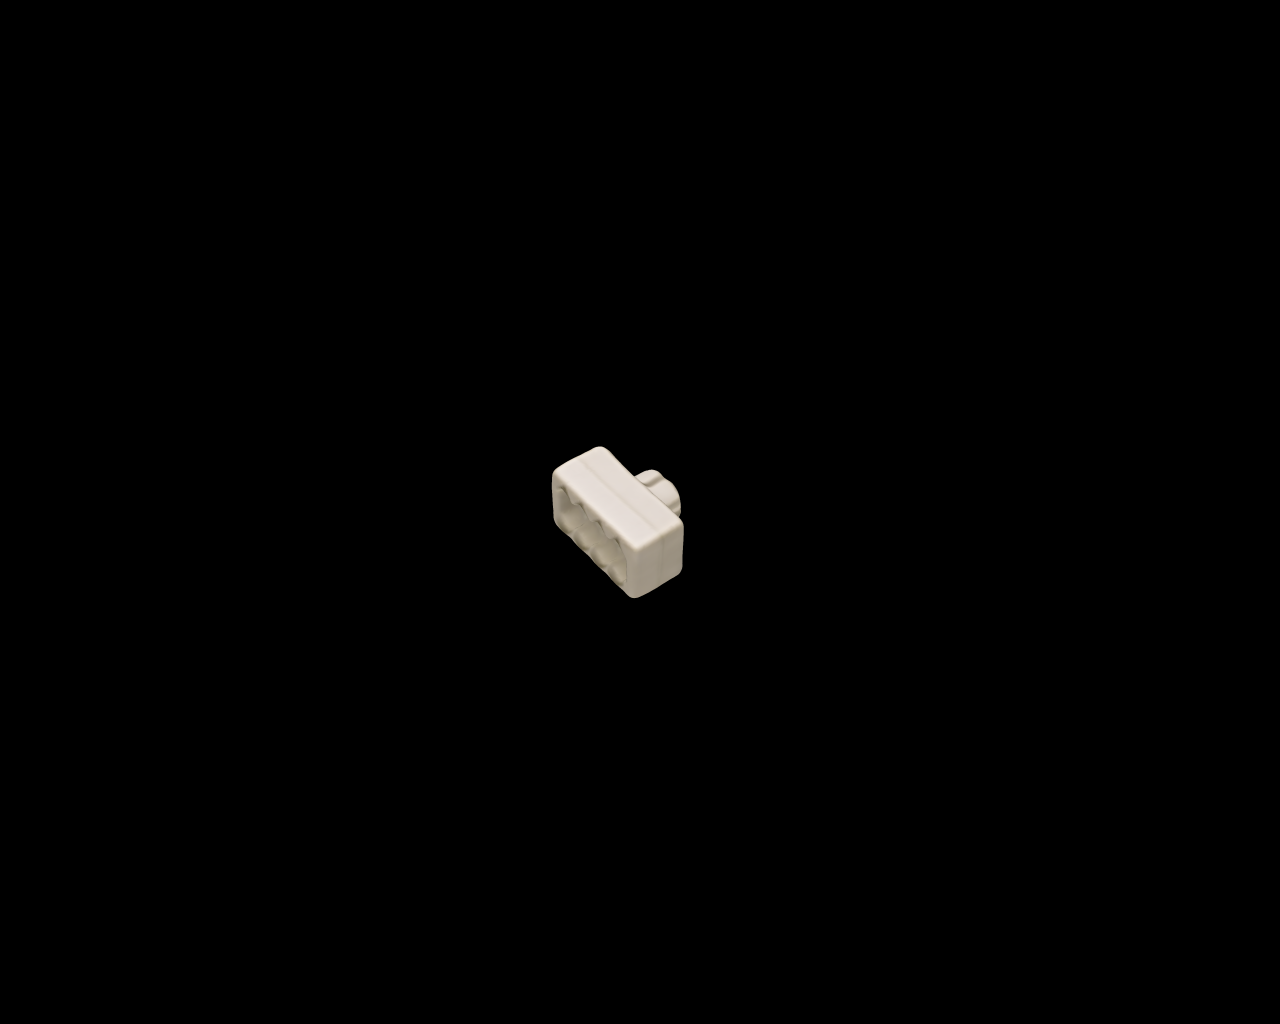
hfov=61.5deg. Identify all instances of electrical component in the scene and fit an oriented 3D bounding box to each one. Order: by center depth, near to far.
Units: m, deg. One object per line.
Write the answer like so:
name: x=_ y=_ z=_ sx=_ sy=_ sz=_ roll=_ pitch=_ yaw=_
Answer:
electrical component: x=0.001 y=-0.003 z=0.650 sx=0.076 sy=0.047 sz=0.083 roll=-30 pitch=54 yaw=-24
